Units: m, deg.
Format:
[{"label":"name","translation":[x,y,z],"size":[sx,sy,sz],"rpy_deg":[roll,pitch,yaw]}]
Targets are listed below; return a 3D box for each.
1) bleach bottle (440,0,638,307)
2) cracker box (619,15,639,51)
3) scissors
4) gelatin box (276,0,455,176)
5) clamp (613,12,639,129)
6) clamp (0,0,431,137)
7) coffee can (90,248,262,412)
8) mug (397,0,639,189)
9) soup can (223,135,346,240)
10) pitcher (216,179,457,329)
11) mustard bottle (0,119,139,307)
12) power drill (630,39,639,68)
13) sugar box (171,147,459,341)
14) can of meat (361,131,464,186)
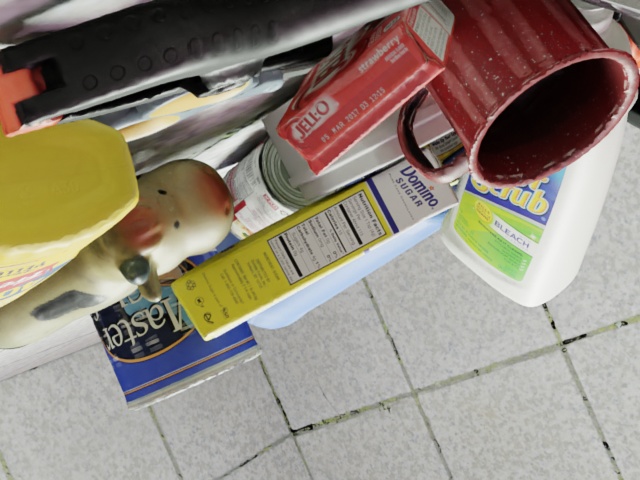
[{"label":"bleach bottle","translation":[0.134,-0.062,0.659],"size":[0.068,0.103,0.251],"rpy_deg":[-36,152,-22]},{"label":"cracker box","translation":[0.270,-0.101,0.581],"size":[0.072,0.214,0.164],"rpy_deg":[-37,180,-17]},{"label":"scissors","translation":[-0.048,-0.072,0.525],"size":[0.096,0.016,0.201],"rpy_deg":[-21,-177,21]},{"label":"gelatin box","translation":[0.021,-0.075,0.473],"size":[0.073,0.030,0.089],"rpy_deg":[-38,-167,24]},{"label":"clamp","translation":[0.174,-0.100,0.656],"size":[0.036,0.164,0.210],"rpy_deg":[-38,-168,-16]},{"label":"clamp","translation":[-0.028,-0.074,0.373],"size":[0.171,0.039,0.120],"rpy_deg":[-25,-178,-37]},{"label":"coffee can","translation":[-0.116,0.038,0.762],"size":[0.103,0.140,0.103],"rpy_deg":[-24,178,-1]},{"label":"mug","translation":[0.087,-0.078,0.532],"size":[0.117,0.081,0.093],"rpy_deg":[-42,148,22]},{"label":"soup can","translation":[-0.029,-0.040,0.785],"size":[0.068,0.068,0.102],"rpy_deg":[-23,177,-25]},{"label":"pitcher","translation":[0.013,-0.030,0.911],"size":[0.144,0.149,0.243],"rpy_deg":[-1,160,-40]},{"label":"mustard bottle","translation":[-0.156,-0.002,0.494],"size":[0.096,0.058,0.192],"rpy_deg":[-13,173,-29]},{"label":"power drill","translation":[0.209,-0.150,0.821],"size":[0.187,0.057,0.185],"rpy_deg":[-20,180,-19]},{"label":"sugar box","translation":[-0.005,0.001,0.674],"size":[0.176,0.048,0.093],"rpy_deg":[-31,-177,-2]},{"label":"can of meat","translation":[0.067,-0.074,0.767],"size":[0.101,0.084,0.058],"rpy_deg":[-22,177,-36]}]
